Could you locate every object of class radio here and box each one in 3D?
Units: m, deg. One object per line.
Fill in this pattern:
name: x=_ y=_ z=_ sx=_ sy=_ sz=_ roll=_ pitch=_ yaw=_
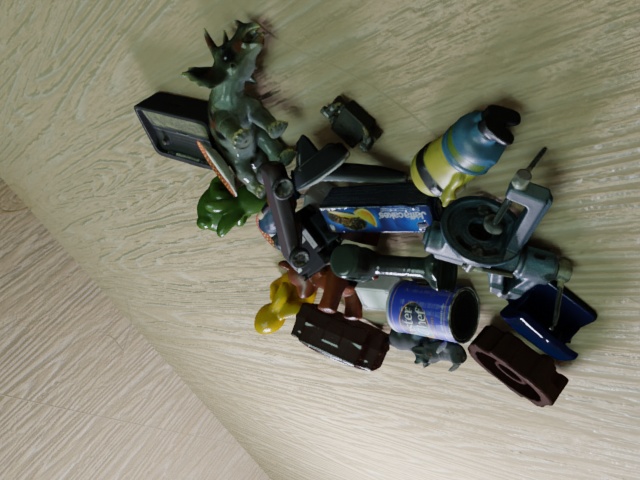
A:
radio: x=-0.277 y=-0.228 z=1.135 sx=0.230 sy=0.073 sz=0.130 roll=20 pitch=142 yaw=33

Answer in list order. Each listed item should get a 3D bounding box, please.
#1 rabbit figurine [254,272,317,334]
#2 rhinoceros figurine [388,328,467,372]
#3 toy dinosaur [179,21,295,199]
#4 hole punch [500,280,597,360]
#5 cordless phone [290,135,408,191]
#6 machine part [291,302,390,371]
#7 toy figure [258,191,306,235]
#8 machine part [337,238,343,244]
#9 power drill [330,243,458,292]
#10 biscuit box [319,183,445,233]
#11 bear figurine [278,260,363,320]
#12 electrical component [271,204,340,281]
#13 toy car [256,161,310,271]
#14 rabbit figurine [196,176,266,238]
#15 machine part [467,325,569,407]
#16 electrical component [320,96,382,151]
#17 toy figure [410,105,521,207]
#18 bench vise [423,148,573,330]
rabbit figurine: x=-0.083 y=0.160 z=1.293 sx=0.122 sy=0.173 sz=0.162 roll=49 pitch=152 yaw=-3
rhinoceros figurine: x=0.212 y=0.198 z=1.068 sx=0.190 sy=0.112 sz=0.073 roll=7 pitch=132 yaw=55
toy dinosaur: x=-0.148 y=-0.204 z=0.991 sx=0.192 sy=0.131 sz=0.404 roll=50 pitch=162 yaw=20
hole punch: x=0.355 y=0.136 z=0.860 sx=0.142 sy=0.092 sz=0.115 roll=36 pitch=152 yaw=4
cordless phone: x=0.046 y=-0.117 z=0.902 sx=0.184 sy=0.088 sz=0.146 roll=6 pitch=-176 yaw=-6
machine part: x=0.050 y=0.214 z=1.190 sx=0.201 sy=0.087 sz=0.201 roll=21 pitch=179 yaw=17
toy figure: x=-0.079 y=-0.065 z=1.035 sx=0.058 sy=0.064 sz=0.154 roll=51 pitch=144 yaw=11
machine part: x=-0.002 y=-0.003 z=1.136 sx=0.084 sy=0.039 sz=0.139 roll=38 pitch=147 yaw=-8
power drill: x=0.135 y=0.045 z=0.957 sx=0.208 sy=0.086 sz=0.232 roll=9 pitch=178 yaw=30
biscuit box: x=0.103 y=-0.052 z=0.901 sx=0.203 sy=0.063 sz=0.059 roll=0 pitch=132 yaw=33
bear figurine: x=-0.004 y=0.100 z=1.175 sx=0.196 sy=0.132 sz=0.120 roll=-5 pitch=160 yaw=42
electrical component: x=-0.020 y=0.002 z=1.009 sx=0.115 sy=0.058 sz=0.134 roll=52 pitch=145 yaw=2
toy car: x=-0.058 y=-0.041 z=0.921 sx=0.089 sy=0.053 sz=0.201 roll=37 pitch=146 yaw=54
rabbit figurine: x=-0.188 y=-0.083 z=1.164 sx=0.170 sy=0.159 sz=0.121 roll=-15 pitch=108 yaw=37
machine part: x=0.347 y=0.222 z=0.954 sx=0.179 sy=0.056 sz=0.179 roll=39 pitch=169 yaw=9
electrical component: x=0.047 y=-0.184 z=0.855 sx=0.102 sy=0.045 sz=0.078 roll=46 pitch=147 yaw=-5
toy figure: x=0.194 y=-0.121 z=0.738 sx=0.089 sy=0.082 sz=0.180 roll=51 pitch=154 yaw=8
bench vise: x=0.267 y=-0.006 z=0.756 sx=0.224 sy=0.129 sz=0.240 roll=26 pitch=148 yaw=13
